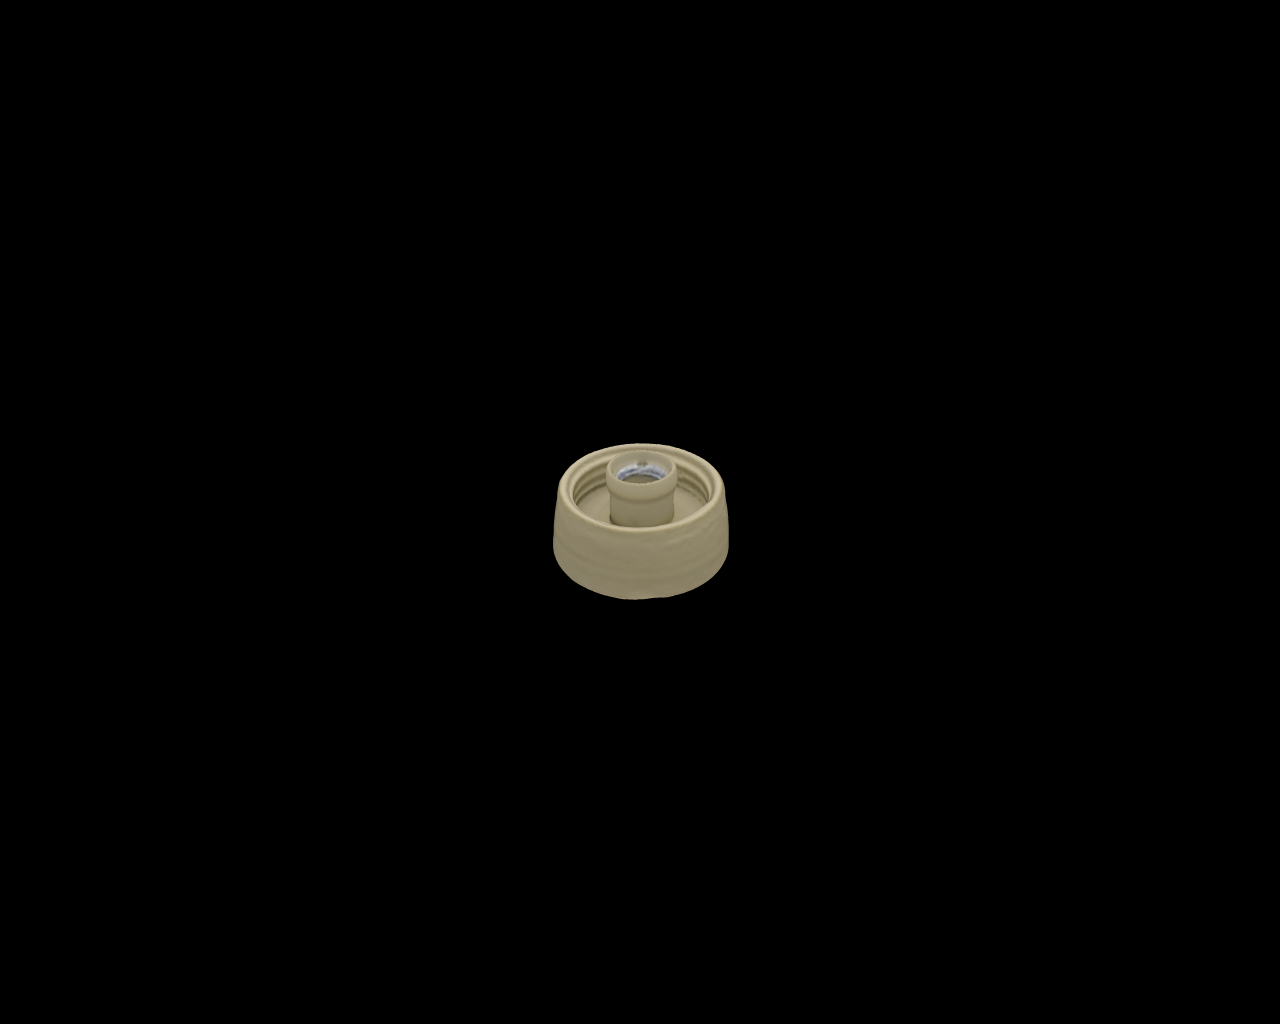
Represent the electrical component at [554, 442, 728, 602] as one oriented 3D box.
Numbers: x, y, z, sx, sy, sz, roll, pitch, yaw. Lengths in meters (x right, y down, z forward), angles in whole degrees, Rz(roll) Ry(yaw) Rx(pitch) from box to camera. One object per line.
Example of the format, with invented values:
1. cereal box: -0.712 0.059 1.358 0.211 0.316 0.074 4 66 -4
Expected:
1. electrical component: 0.001 -0.003 0.650 0.108 0.060 0.108 0 34 0
